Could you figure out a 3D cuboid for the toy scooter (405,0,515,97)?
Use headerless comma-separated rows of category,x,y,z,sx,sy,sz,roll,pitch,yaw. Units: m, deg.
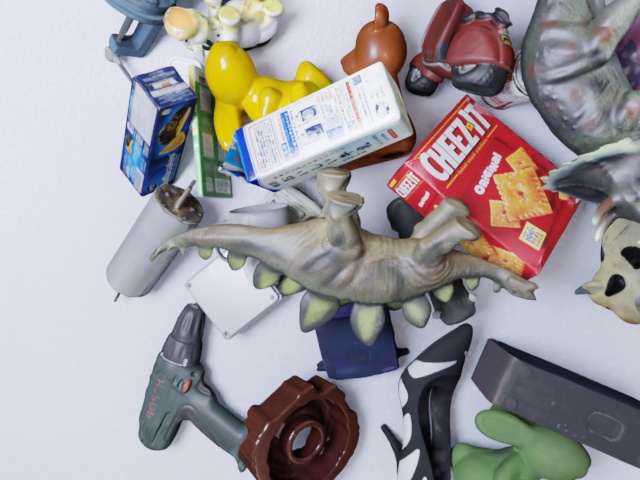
toy scooter,0.186,-0.258,0.702,0.075,0.184,0.135,14,96,-30

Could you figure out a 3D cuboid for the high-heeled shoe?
high-heeled shoe,0.172,0.247,0.739,0.145,0.086,0.248,47,118,40

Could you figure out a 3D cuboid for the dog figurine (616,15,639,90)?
dog figurine,0.369,-0.186,0.710,0.192,0.108,0.219,6,96,6

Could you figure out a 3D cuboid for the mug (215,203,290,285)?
mug,-0.089,0.009,0.735,0.110,0.081,0.107,-9,100,-4

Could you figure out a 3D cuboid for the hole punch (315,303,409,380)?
hole punch,0.054,0.145,0.773,0.142,0.092,0.115,-11,95,4

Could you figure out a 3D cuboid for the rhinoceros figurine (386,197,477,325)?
rhinoceros figurine,0.157,0.024,0.742,0.073,0.112,0.190,-24,81,6

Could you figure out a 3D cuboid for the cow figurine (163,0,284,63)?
cow figurine,-0.137,-0.294,0.746,0.167,0.098,0.068,-23,74,-24

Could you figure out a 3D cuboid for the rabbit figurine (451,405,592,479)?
rabbit figurine,0.276,0.303,0.739,0.170,0.121,0.159,-38,66,21

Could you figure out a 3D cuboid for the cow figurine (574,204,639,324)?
cow figurine,0.410,0.014,0.714,0.085,0.127,0.195,8,77,-34

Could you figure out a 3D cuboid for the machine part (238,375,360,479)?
machine part,-0.027,0.278,0.758,0.179,0.056,0.179,-8,104,-33

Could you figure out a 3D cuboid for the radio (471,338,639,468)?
radio,0.330,0.215,0.717,0.230,0.131,0.073,21,93,6

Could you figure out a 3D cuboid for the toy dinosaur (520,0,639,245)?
toy dinosaur,0.306,-0.187,0.615,0.192,0.131,0.404,-28,88,12

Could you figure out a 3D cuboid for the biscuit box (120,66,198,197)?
biscuit box,-0.228,-0.143,0.746,0.063,0.202,0.059,-32,78,-35

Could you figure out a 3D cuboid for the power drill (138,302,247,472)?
power drill,-0.163,0.235,0.808,0.207,0.086,0.232,28,96,1

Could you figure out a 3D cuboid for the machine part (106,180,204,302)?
machine part,-0.243,0.004,0.784,0.079,0.079,0.243,42,117,4

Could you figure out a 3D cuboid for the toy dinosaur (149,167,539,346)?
toy dinosaur,0.021,0.022,0.651,0.472,0.105,0.198,14,116,5

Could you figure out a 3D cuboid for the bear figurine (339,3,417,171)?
bear figurine,0.064,-0.206,0.740,0.132,0.120,0.195,-12,89,11

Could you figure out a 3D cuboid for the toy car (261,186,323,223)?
toy car,-0.002,-0.002,0.787,0.202,0.056,0.073,41,97,4

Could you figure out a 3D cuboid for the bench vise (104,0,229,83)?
bench vise,-0.231,-0.338,0.761,0.240,0.223,0.129,-40,74,38

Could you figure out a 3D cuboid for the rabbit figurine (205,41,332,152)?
rabbit figurine,-0.087,-0.202,0.752,0.173,0.122,0.162,31,135,-24
